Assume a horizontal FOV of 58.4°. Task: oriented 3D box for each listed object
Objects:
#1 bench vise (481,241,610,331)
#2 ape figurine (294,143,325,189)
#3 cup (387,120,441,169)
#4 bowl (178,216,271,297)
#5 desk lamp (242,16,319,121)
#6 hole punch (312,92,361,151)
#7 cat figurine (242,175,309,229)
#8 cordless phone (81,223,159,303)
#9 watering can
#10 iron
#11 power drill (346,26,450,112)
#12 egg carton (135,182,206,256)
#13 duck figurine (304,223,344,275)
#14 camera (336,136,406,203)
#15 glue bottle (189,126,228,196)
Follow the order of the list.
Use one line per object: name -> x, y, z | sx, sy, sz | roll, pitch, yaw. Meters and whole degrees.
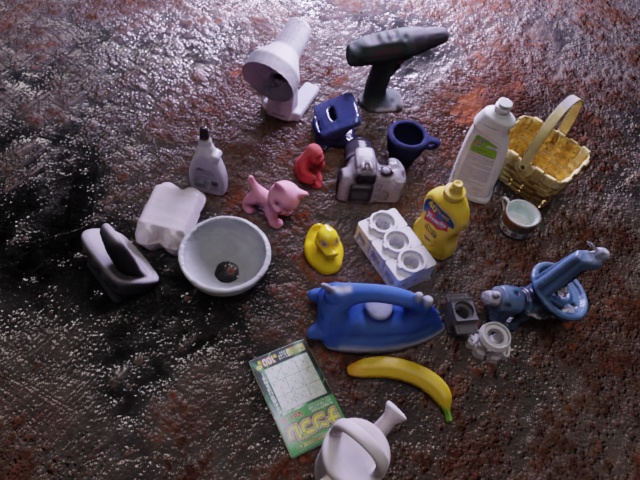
bench vise -> 0.402, 0.093, 1.009 | 0.208, 0.220, 0.121 | -19, 60, -19
ape figurine -> -0.016, -0.164, 1.211 | 0.076, 0.092, 0.078 | 35, 58, 17
cup -> 0.199, -0.200, 1.263 | 0.117, 0.095, 0.091 | 9, 55, -1
bowl -> -0.174, 0.042, 1.056 | 0.167, 0.075, 0.167 | 4, 55, -5
desk lamp -> -0.080, -0.369, 1.270 | 0.118, 0.213, 0.203 | 23, 55, 9
hole punch -> 0.035, -0.269, 1.291 | 0.101, 0.091, 0.108 | -6, 56, -11
cat figurine -> -0.090, -0.088, 1.131 | 0.127, 0.118, 0.067 | 27, 56, 12
cordless phone -> -0.356, 0.010, 0.986 | 0.094, 0.185, 0.147 | -37, 67, -28
watering can -> 0.054, 0.305, 0.830 | 0.101, 0.194, 0.173 | 23, 56, 9
iron -> 0.109, 0.119, 1.000 | 0.258, 0.141, 0.118 | 3, 55, -6
power drill -> 0.167, -0.400, 1.329 | 0.230, 0.208, 0.075 | -6, 56, -12
egg carton -> -0.287, -0.043, 1.103 | 0.107, 0.069, 0.150 | 12, 55, 1
duck figurine -> 0.010, 0.004, 1.101 | 0.078, 0.086, 0.104 | -11, 57, -15
camera -> 0.105, -0.158, 1.217 | 0.143, 0.101, 0.136 | 1, 55, -7
glue bottle -> -0.222, -0.159, 1.129 | 0.078, 0.173, 0.037 | 16, 55, 4
